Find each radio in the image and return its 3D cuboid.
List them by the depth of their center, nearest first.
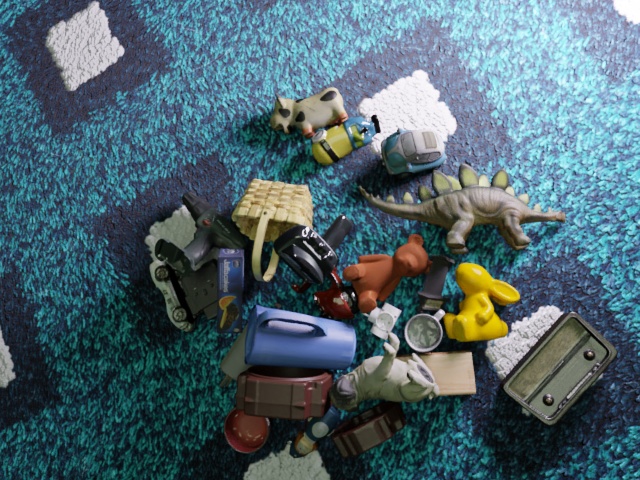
[{"bbox_3d":[0.514,0.279,1.161,0.131,0.073,0.229,42,92,14],"label":"radio"}]

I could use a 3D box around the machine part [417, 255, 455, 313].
[{"bbox_3d":[0.268,0.102,1.233,0.084,0.039,0.138,7,100,-26],"label":"machine part"}]

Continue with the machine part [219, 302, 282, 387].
[{"bbox_3d":[-0.167,0.255,1.305,0.079,0.079,0.243,33,89,14],"label":"machine part"}]

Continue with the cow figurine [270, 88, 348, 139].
[{"bbox_3d":[-0.036,-0.324,1.355,0.195,0.085,0.127,-19,85,11],"label":"cow figurine"}]

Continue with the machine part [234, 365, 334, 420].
[{"bbox_3d":[-0.075,0.334,1.209,0.201,0.201,0.087,2,88,12],"label":"machine part"}]

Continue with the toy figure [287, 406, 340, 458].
[{"bbox_3d":[-0.019,0.453,1.257,0.064,0.057,0.154,41,93,25],"label":"toy figure"}]

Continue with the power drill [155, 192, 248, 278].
[{"bbox_3d":[-0.309,-0.009,1.324,0.232,0.207,0.086,39,125,7],"label":"power drill"}]

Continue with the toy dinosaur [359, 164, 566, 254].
[{"bbox_3d":[0.327,-0.068,1.238,0.472,0.105,0.198,0,74,2],"label":"toy dinosaur"}]

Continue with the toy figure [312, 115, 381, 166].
[{"bbox_3d":[0.064,-0.248,1.326,0.180,0.082,0.089,-19,77,6],"label":"toy figure"}]

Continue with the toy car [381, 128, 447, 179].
[{"bbox_3d":[0.231,-0.211,1.256,0.162,0.103,0.109,-7,79,-14],"label":"toy car"}]

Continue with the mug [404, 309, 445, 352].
[{"bbox_3d":[0.238,0.200,1.213,0.081,0.107,0.109,36,85,13],"label":"mug"}]

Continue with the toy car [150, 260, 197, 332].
[{"bbox_3d":[-0.372,0.142,1.365,0.056,0.073,0.202,-27,77,3],"label":"toy car"}]

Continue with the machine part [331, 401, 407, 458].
[{"bbox_3d":[0.110,0.414,1.181,0.179,0.179,0.056,-30,80,6],"label":"machine part"}]

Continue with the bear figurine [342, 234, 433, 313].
[{"bbox_3d":[0.166,0.073,1.238,0.196,0.132,0.120,-24,91,13],"label":"bear figurine"}]

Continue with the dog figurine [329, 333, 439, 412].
[{"bbox_3d":[0.133,0.318,1.140,0.172,0.121,0.190,45,106,18],"label":"dog figurine"}]

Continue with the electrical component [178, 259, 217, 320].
[{"bbox_3d":[-0.280,0.130,1.356,0.115,0.058,0.134,-32,77,8],"label":"electrical component"}]

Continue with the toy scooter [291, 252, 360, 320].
[{"bbox_3d":[0.009,0.121,1.289,0.135,0.075,0.184,-29,75,6],"label":"toy scooter"}]

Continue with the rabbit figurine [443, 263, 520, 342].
[{"bbox_3d":[0.354,0.134,1.192,0.162,0.122,0.173,-8,80,6],"label":"rabbit figurine"}]

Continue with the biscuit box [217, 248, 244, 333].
[{"bbox_3d":[-0.214,0.121,1.276,0.063,0.059,0.202,1,108,-9],"label":"biscuit box"}]

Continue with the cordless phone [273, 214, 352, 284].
[{"bbox_3d":[-0.003,-0.004,1.225,0.089,0.146,0.184,9,58,53],"label":"cordless phone"}]
